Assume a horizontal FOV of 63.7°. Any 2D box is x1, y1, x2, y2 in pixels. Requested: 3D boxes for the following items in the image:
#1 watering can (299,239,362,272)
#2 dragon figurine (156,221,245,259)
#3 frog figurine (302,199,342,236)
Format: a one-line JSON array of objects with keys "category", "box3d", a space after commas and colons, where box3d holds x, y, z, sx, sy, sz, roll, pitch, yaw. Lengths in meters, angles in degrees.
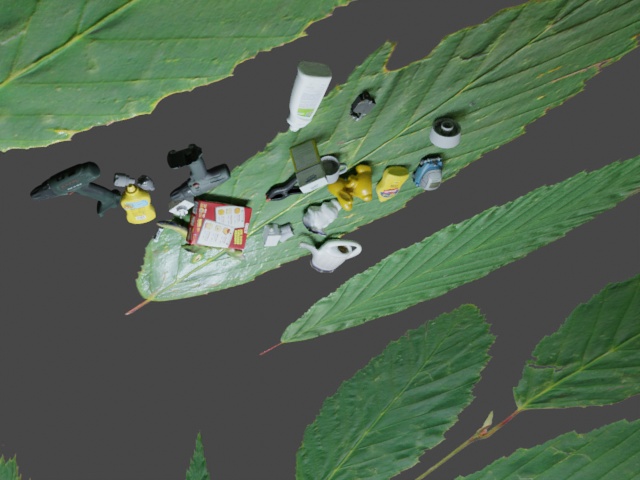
[{"category": "watering can", "box3d": [0.023, 0.061, 2.356, 0.348, 0.106, 0.220, 2, 147, -30]}, {"category": "dragon figurine", "box3d": [-0.476, 0.010, 2.052, 0.408, 0.125, 0.239, 15, 148, -28]}, {"category": "frog figurine", "box3d": [0.006, -0.106, 2.099, 0.136, 0.124, 0.159, 23, 97, -36]}]
